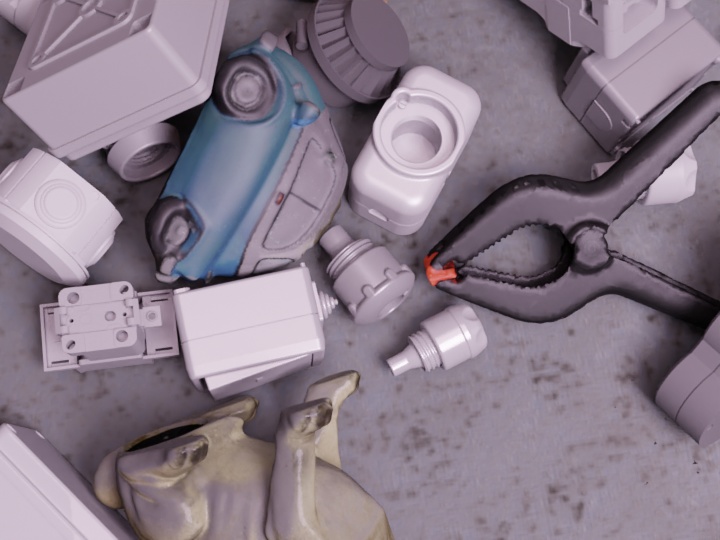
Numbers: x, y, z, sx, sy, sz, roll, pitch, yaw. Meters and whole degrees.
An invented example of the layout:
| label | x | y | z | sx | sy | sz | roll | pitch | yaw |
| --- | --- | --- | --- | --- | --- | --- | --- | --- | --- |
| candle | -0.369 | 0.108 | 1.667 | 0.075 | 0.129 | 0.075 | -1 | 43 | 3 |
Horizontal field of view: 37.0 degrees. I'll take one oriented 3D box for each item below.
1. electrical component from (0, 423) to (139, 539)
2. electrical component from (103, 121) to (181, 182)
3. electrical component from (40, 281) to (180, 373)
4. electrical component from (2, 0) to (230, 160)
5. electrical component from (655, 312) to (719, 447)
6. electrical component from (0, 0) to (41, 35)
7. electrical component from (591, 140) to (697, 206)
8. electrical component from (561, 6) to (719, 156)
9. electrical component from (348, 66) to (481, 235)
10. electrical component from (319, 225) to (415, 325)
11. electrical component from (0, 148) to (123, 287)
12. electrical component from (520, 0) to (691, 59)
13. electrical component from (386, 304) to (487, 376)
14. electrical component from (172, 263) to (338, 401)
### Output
| label | x | y | z | sx | sy | sz | roll | pitch | yaw |
| --- | --- | --- | --- | --- | --- | --- | --- | --- | --- |
| electrical component | -0.176 | 0.144 | 0.604 | 0.113 | 0.078 | 0.057 | 43 | 80 | 7 |
| electrical component | -0.144 | -0.090 | 0.682 | 0.066 | 0.048 | 0.055 | -27 | 72 | -9 |
| electrical component | -0.151 | 0.033 | 0.641 | 0.081 | 0.063 | 0.042 | -8 | 76 | -5 |
| electrical component | -0.137 | -0.131 | 0.618 | 0.109 | 0.056 | 0.108 | -19 | 44 | 23 |
| electrical component | 0.244 | 0.052 | 0.629 | 0.073 | 0.052 | 0.138 | 47 | 112 | 32 |
| electrical component | -0.201 | -0.173 | 0.694 | 0.047 | 0.055 | 0.055 | 41 | 77 | 3 |
| electrical component | 0.182 | -0.063 | 0.695 | 0.062 | 0.043 | 0.043 | -6 | 76 | -4 |
| electrical component | 0.186 | -0.133 | 0.703 | 0.096 | 0.061 | 0.061 | -37 | 81 | -11 |
| electrical component | 0.034 | -0.077 | 0.681 | 0.054 | 0.059 | 0.095 | 28 | 76 | 4 |
| electrical component | 0.000 | 0.000 | 0.669 | 0.048 | 0.048 | 0.062 | -37 | 74 | -11 |
| electrical component | -0.187 | -0.030 | 0.647 | 0.080 | 0.080 | 0.051 | 34 | 71 | 5 |
| electrical component | 0.132 | -0.223 | 0.692 | 0.105 | 0.060 | 0.186 | -38 | 57 | -11 |
| electrical component | 0.046 | 0.047 | 0.664 | 0.061 | 0.035 | 0.035 | -27 | 79 | -7 |
| electrical component | -0.058 | 0.038 | 0.646 | 0.096 | 0.061 | 0.061 | -12 | 77 | -6 |
